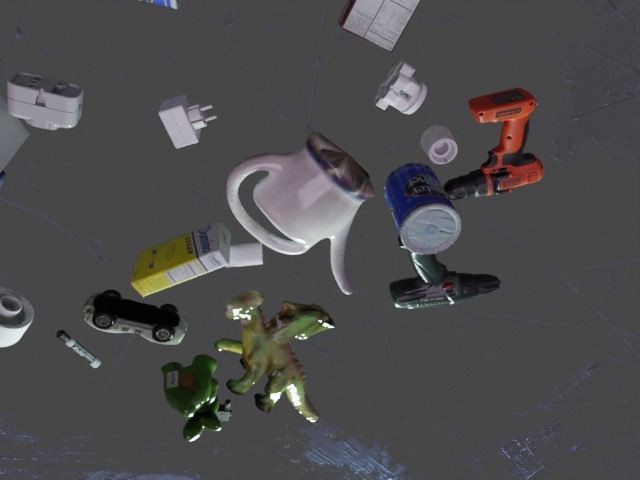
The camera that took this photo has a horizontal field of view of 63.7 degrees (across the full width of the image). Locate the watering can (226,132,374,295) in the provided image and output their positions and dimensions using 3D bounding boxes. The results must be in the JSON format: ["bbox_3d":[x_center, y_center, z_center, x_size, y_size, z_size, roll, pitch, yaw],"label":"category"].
[{"bbox_3d":[0.003,-0.046,0.912,0.222,0.106,0.343,-40,121,19],"label":"watering can"}]

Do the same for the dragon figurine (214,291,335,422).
[{"bbox_3d":[-0.068,0.243,1.121,0.241,0.125,0.405,-43,122,12],"label":"dragon figurine"}]
